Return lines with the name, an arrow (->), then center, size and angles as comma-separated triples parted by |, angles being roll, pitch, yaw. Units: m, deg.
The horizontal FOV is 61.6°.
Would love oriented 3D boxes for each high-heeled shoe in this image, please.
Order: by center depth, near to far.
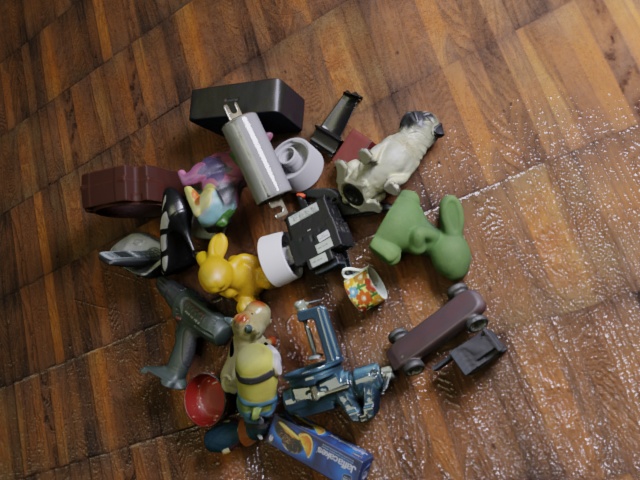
high-heeled shoe -> -0.323, -0.011, 1.168 | 0.249, 0.086, 0.145 | -35, 78, 56

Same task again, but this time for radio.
radio -> -0.153, -0.277, 1.150 | 0.230, 0.131, 0.073 | 3, 84, 28

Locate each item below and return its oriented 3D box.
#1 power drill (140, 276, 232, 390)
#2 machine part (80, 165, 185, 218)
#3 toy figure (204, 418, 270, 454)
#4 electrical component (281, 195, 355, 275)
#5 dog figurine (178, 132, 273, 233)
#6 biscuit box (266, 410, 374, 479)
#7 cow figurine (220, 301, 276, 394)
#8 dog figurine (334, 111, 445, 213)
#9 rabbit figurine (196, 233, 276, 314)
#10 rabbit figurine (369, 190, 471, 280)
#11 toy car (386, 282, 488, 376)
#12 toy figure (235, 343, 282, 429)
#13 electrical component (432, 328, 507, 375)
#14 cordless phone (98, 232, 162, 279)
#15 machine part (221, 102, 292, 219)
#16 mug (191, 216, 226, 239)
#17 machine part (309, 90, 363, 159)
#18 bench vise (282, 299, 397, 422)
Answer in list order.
power drill -> -0.315, 0.210, 1.193 | 0.232, 0.086, 0.207 | 23, 80, 25
machine part -> -0.417, -0.104, 1.222 | 0.201, 0.201, 0.087 | -7, 82, 26
toy figure -> -0.165, 0.394, 1.100 | 0.155, 0.057, 0.064 | -20, 80, 18
electrical component -> -0.002, -0.003, 1.032 | 0.115, 0.058, 0.134 | -26, 73, 29
dog figurine -> -0.175, -0.134, 1.124 | 0.219, 0.108, 0.192 | -30, 54, -1
biscuit box -> -0.002, 0.392, 1.013 | 0.203, 0.059, 0.062 | 18, 91, 28
cow figurine -> -0.150, 0.215, 1.079 | 0.086, 0.127, 0.194 | 19, 94, 25
dog figurine -> 0.131, -0.149, 1.005 | 0.172, 0.190, 0.121 | -17, 112, 54
rabbit figurine -> -0.183, 0.063, 1.094 | 0.122, 0.173, 0.162 | -43, 70, 20
rabbit figurine -> 0.196, -0.003, 0.958 | 0.170, 0.121, 0.159 | 31, 90, 10
toy car -> 0.204, 0.159, 0.939 | 0.202, 0.053, 0.089 | -42, 44, 17
toy figure -> -0.120, 0.278, 1.013 | 0.082, 0.089, 0.180 | 30, 120, 35
electrical component -> 0.249, 0.198, 0.902 | 0.119, 0.074, 0.048 | -40, 65, 11
cordless phone -> -0.445, 0.035, 1.228 | 0.147, 0.184, 0.088 | 25, 99, 28
machine part -> -0.122, -0.156, 1.047 | 0.079, 0.079, 0.243 | -26, 90, 22
mug -> -0.259, -0.050, 1.208 | 0.107, 0.080, 0.109 | 21, 84, 19
machine part -> 0.036, -0.242, 1.101 | 0.084, 0.039, 0.139 | 41, 103, 32
bench vise -> 0.018, 0.220, 0.995 | 0.224, 0.129, 0.240 | -22, 80, 25
